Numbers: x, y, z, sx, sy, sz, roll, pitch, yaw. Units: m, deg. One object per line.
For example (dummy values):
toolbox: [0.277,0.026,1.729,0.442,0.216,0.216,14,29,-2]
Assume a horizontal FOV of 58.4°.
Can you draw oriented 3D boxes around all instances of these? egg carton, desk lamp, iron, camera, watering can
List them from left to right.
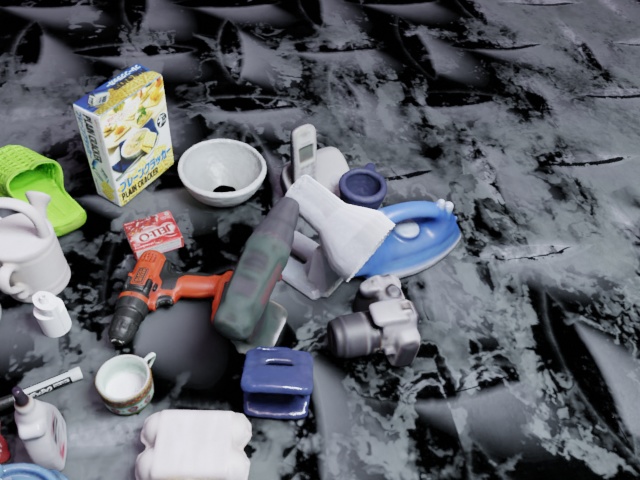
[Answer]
watering can: [-0.468,-0.002,0.900,0.101,0.194,0.172,-13,52,-17]
egg carton: [-0.168,0.285,0.771,0.150,0.069,0.107,2,49,-6]
desk lamp: [0.009,0.003,0.943,0.202,0.213,0.118,31,53,19]
camera: [0.080,0.128,0.919,0.137,0.101,0.143,-8,51,-14]
iron: [0.160,-0.022,1.033,0.259,0.141,0.118,-14,52,-19]

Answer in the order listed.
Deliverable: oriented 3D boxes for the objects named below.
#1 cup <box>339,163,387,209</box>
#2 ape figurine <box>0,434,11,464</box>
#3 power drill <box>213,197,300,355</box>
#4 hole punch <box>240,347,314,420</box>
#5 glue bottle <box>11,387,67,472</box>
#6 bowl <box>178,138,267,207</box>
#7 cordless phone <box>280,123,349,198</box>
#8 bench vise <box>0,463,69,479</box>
cup: [0.081,-0.086,1.109,0.091,0.095,0.118,15,49,6]
ape figurine: [-0.452,0.253,0.748,0.076,0.092,0.078,5,49,-2]
power drill: [-0.090,0.073,0.873,0.075,0.208,0.230,17,49,8]
hole punch: [-0.064,0.200,0.844,0.108,0.091,0.101,4,49,-4]
glue bottle: [-0.359,0.231,0.725,0.037,0.173,0.078,-11,51,-16]
bowl: [-0.189,-0.118,1.116,0.167,0.075,0.167,4,49,-4]
cordless phone: [-0.004,-0.151,1.095,0.148,0.185,0.094,-32,59,-29]
bench vise: [-0.359,0.324,0.613,0.121,0.220,0.207,10,49,2]
